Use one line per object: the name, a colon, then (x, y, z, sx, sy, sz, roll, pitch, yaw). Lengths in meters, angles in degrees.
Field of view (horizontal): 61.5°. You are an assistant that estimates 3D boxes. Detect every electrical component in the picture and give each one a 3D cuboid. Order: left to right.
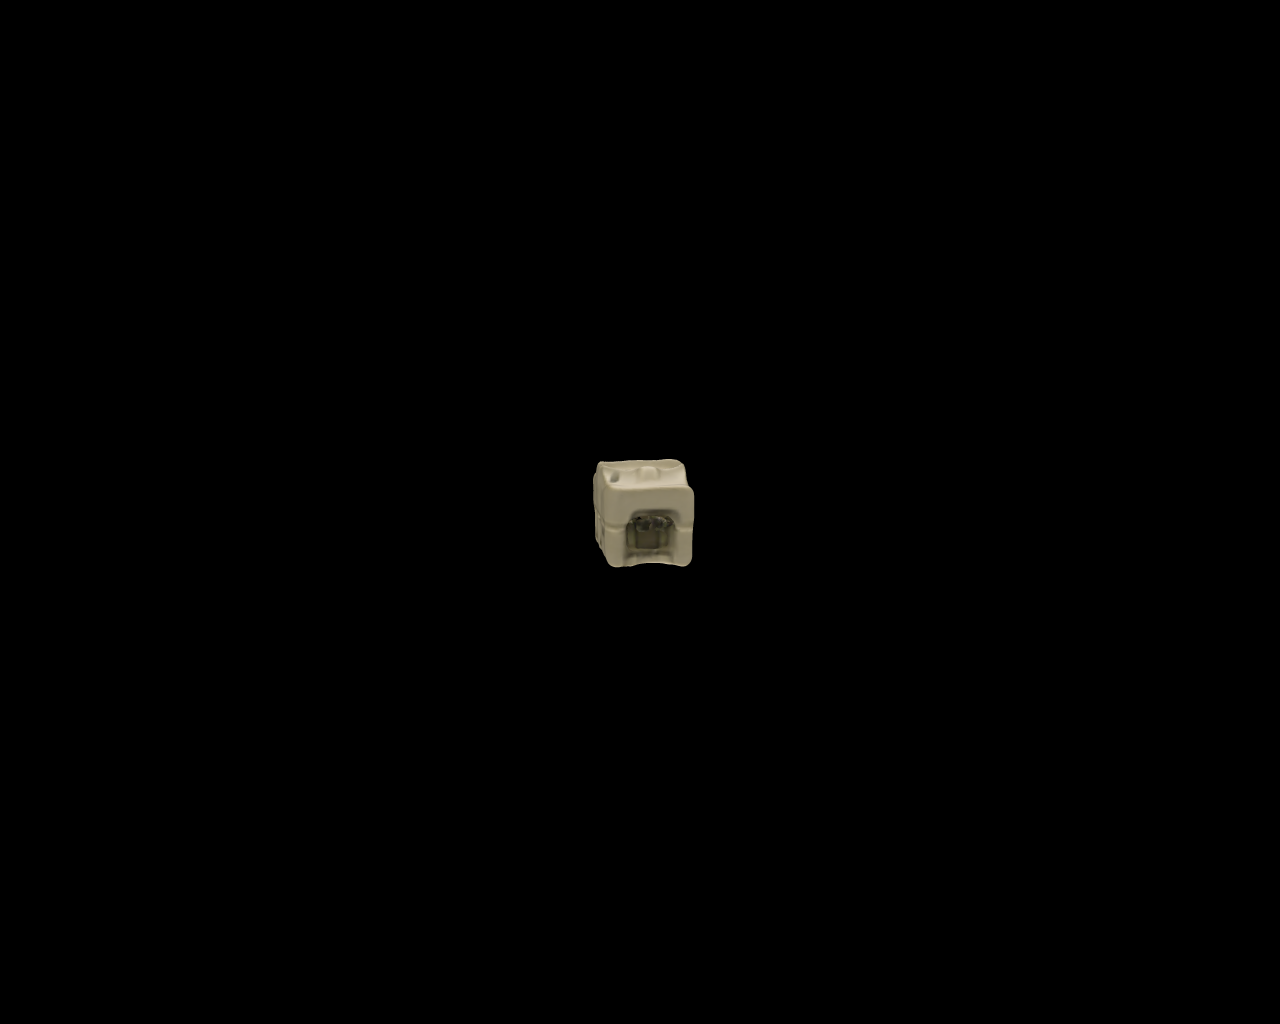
electrical component: (0.001, -0.003, 0.650, 0.050, 0.055, 0.089, -1, 9, -7)
